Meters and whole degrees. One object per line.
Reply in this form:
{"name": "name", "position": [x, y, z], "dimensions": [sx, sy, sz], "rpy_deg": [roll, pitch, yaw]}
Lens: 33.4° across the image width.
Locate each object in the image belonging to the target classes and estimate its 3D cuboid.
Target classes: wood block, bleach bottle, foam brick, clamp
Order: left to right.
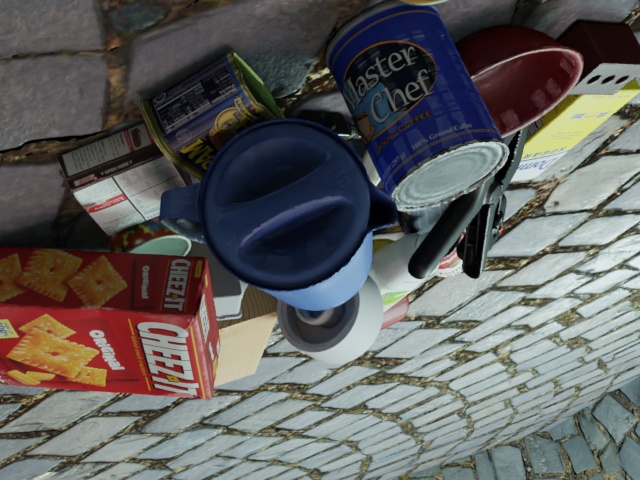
{"name": "wood block", "position": [-0.117, 0.095, 1.236], "dimensions": [0.090, 0.090, 0.206], "rpy_deg": [-16, 158, -19]}
{"name": "bleach bottle", "position": [0.062, 0.053, 1.222], "dimensions": [0.102, 0.068, 0.251], "rpy_deg": [-15, 164, -41]}
{"name": "clamp", "position": [0.197, -0.017, 1.285], "dimensions": [0.120, 0.039, 0.171], "rpy_deg": [-62, 161, -8]}
{"name": "clamp", "position": [0.169, -0.048, 1.102], "dimensions": [0.210, 0.036, 0.164], "rpy_deg": [-65, 154, 4]}
{"name": "foam brick", "position": [0.266, -0.174, 1.025], "dimensions": [0.078, 0.051, 0.053], "rpy_deg": [-6, 154, -37]}

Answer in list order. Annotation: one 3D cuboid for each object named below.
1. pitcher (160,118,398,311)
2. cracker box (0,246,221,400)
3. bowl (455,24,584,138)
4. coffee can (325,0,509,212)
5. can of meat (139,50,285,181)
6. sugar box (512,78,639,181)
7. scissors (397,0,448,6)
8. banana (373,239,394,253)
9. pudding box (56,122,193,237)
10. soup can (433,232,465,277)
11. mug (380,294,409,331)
{"name": "pitcher", "position": [-0.026, -0.007, 0.908], "dimensions": [0.145, 0.149, 0.243], "rpy_deg": [-43, 168, -3]}
{"name": "cracker box", "position": [-0.206, 0.080, 0.984], "dimensions": [0.213, 0.072, 0.164], "rpy_deg": [4, 146, 3]}
{"name": "bowl", "position": [0.154, -0.146, 0.972], "dimensions": [0.162, 0.055, 0.162], "rpy_deg": [-20, 159, -8]}
{"name": "coffee can", "position": [0.077, -0.109, 0.863], "dimensions": [0.102, 0.140, 0.103], "rpy_deg": [-20, 159, -8]}
{"name": "can of meat", "position": [-0.081, -0.097, 0.850], "dimensions": [0.084, 0.057, 0.102], "rpy_deg": [-29, 159, 10]}
{"name": "sugar box", "position": [0.247, -0.123, 1.139], "dimensions": [0.093, 0.048, 0.176], "rpy_deg": [-7, 153, -35]}
{"name": "scissors", "position": [0.150, -0.223, 0.836], "dimensions": [0.201, 0.016, 0.096], "rpy_deg": [-15, 158, -21]}
{"name": "banana", "position": [0.012, 0.031, 1.282], "dimensions": [0.197, 0.037, 0.069], "rpy_deg": [-19, 166, -7]}
{"name": "pudding box", "position": [-0.160, -0.051, 0.906], "dimensions": [0.090, 0.039, 0.113], "rpy_deg": [-23, 161, -2]}
{"name": "soup can", "position": [0.148, 0.004, 1.319], "dimensions": [0.068, 0.068, 0.102], "rpy_deg": [-26, 160, 8]}
{"name": "mug", "position": [0.060, 0.070, 1.375], "dimensions": [0.081, 0.093, 0.117], "rpy_deg": [-21, 122, -33]}
